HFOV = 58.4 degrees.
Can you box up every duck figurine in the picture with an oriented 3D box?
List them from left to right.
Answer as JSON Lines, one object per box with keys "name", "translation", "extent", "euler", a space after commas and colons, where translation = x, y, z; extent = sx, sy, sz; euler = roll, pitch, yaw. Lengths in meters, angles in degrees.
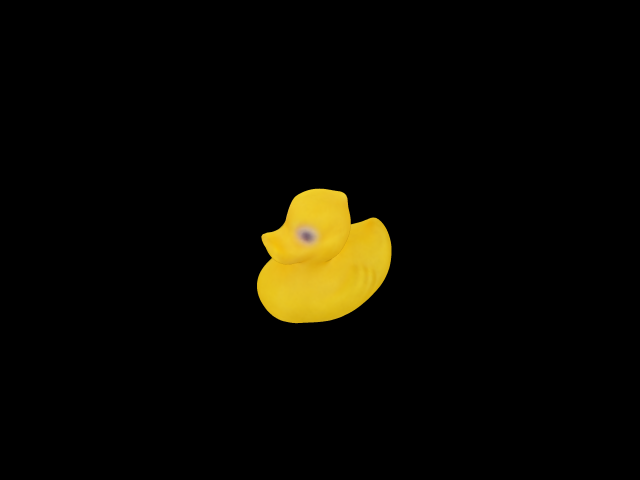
{"name": "duck figurine", "translation": [0.004, 0.001, 0.400], "extent": [0.105, 0.086, 0.077], "euler": [-22, 48, -21]}
